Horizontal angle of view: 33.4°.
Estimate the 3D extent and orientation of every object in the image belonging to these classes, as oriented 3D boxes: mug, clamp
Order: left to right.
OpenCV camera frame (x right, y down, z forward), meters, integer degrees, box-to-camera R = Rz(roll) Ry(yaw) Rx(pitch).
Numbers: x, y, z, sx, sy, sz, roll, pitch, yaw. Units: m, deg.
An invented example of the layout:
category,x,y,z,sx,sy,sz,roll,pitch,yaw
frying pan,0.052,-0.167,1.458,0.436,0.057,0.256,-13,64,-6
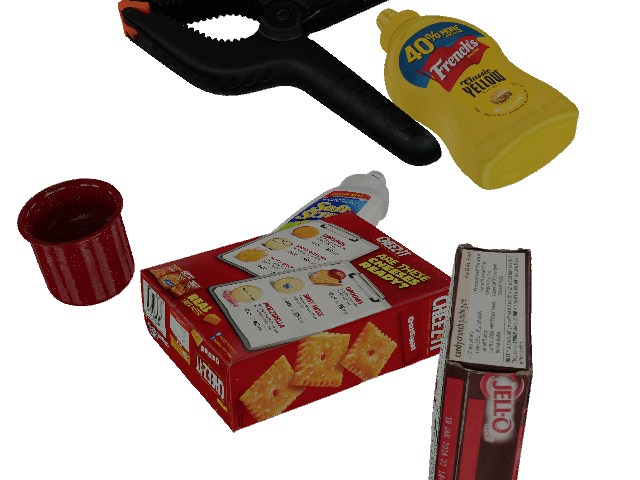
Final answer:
category,x,y,z,sx,sy,sz,roll,pitch,yaw
mug,-0.215,-0.003,0.964,0.093,0.081,0.117,-10,41,-2
clamp,-0.017,-0.117,0.641,0.210,0.164,0.036,0,-30,1

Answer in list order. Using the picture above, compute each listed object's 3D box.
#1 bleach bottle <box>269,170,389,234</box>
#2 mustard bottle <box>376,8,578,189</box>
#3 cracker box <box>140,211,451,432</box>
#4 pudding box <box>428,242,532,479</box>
category,x,y,z,sx,sy,sz,roll,pitch,yaw
bleach bottle,0.011,-0.020,1.329,0.103,0.068,0.250,13,36,23
mustard bottle,0.107,-0.126,0.847,0.096,0.192,0.058,-31,-34,-16
cracker box,-0.018,0.059,0.882,0.213,0.072,0.164,-16,32,-28
pudding box,0.071,0.064,0.470,0.039,0.090,0.113,6,26,5
